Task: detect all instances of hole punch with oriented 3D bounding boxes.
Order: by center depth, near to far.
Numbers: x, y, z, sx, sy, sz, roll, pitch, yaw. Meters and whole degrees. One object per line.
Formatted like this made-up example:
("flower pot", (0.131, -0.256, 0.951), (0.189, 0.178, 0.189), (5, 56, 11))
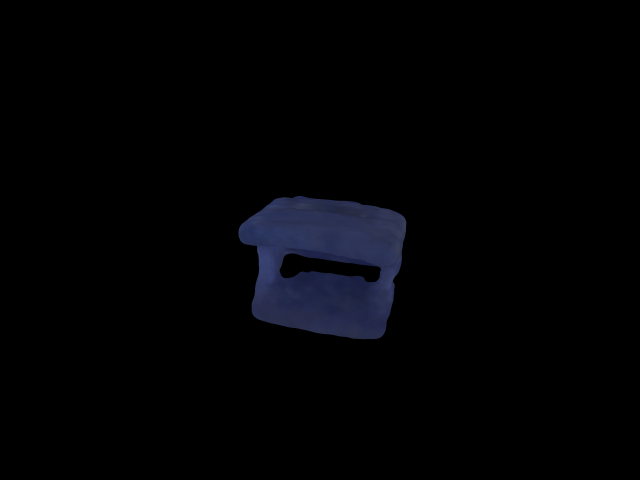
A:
("hole punch", (0.004, 0.001, 0.400), (0.108, 0.091, 0.101), (8, 44, 9))
